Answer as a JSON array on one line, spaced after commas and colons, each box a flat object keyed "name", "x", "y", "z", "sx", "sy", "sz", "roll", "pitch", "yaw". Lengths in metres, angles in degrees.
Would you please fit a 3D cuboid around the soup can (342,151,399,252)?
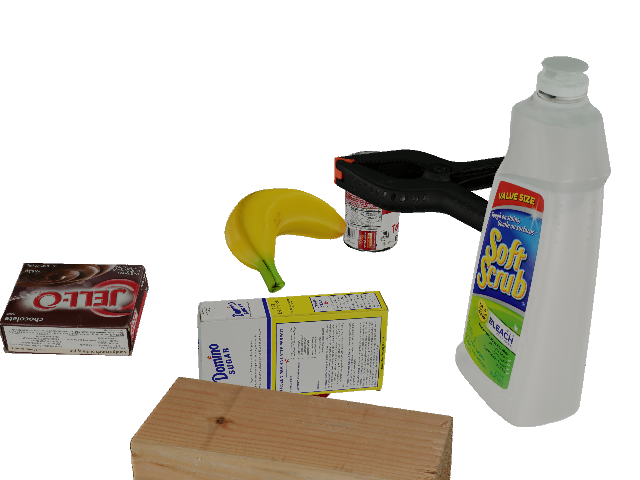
[{"name": "soup can", "x": 0.060, "y": -0.045, "z": 1.254, "sx": 0.068, "sy": 0.102, "sz": 0.068, "roll": 1, "pitch": 28, "yaw": -1}]

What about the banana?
[{"name": "banana", "x": -0.030, "y": -0.009, "z": 0.819, "sx": 0.037, "sy": 0.069, "sz": 0.197, "roll": -33, "pitch": 2, "yaw": 21}]

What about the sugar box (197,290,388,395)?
[{"name": "sugar box", "x": -0.027, "y": 0.100, "z": 1.010, "sx": 0.176, "sy": 0.093, "sz": 0.048, "roll": -1, "pitch": 25, "yaw": -8}]

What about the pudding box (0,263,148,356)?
[{"name": "pudding box", "x": -0.214, "y": 0.060, "z": 0.936, "sx": 0.113, "sy": 0.039, "sz": 0.090, "roll": -1, "pitch": 33, "yaw": 1}]

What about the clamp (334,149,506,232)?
[{"name": "clamp", "x": 0.118, "y": -0.055, "z": 1.000, "sx": 0.210, "sy": 0.036, "sz": 0.164, "roll": 13, "pitch": 32, "yaw": 20}]

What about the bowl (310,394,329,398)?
[{"name": "bowl", "x": -0.046, "y": 0.160, "z": 1.265, "sx": 0.162, "sy": 0.055, "sz": 0.162, "roll": 3, "pitch": 25, "yaw": -1}]

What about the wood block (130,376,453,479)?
[{"name": "wood block", "x": -0.017, "y": 0.167, "z": 0.747, "sx": 0.206, "sy": 0.090, "sz": 0.090, "roll": 6, "pitch": 26, "yaw": 15}]

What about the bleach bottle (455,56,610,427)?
[{"name": "bleach bottle", "x": 0.144, "y": -0.002, "z": 0.714, "sx": 0.068, "sy": 0.251, "sz": 0.103, "roll": -10, "pitch": 31, "yaw": -18}]
